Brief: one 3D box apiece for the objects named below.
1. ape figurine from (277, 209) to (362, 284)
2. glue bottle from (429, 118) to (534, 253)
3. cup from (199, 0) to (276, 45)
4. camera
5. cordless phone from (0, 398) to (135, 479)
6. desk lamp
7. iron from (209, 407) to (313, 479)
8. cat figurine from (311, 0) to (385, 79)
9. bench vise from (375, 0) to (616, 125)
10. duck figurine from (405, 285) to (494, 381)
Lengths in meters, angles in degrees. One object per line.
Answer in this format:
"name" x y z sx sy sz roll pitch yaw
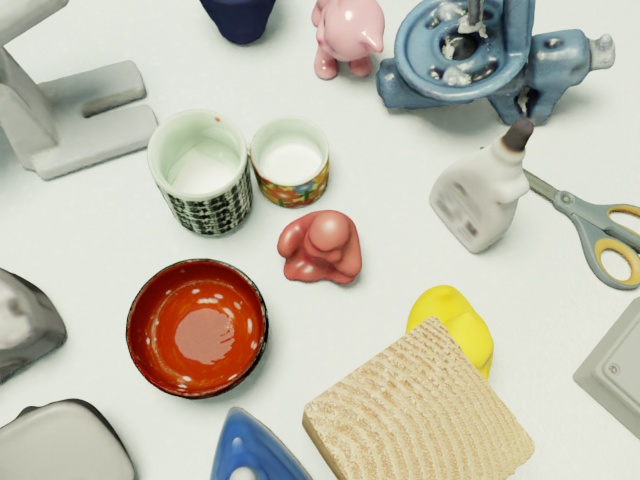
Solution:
"ape figurine" 0.005 0.002 0.495 0.077 0.092 0.076 40 73 11
"glue bottle" 0.140 -0.050 0.477 0.037 0.173 0.078 -32 74 -13
"cup" -0.076 -0.257 0.582 0.091 0.095 0.118 32 72 9
"camera" -0.307 0.056 0.455 0.143 0.101 0.136 -30 74 -13
"cordless phone" -0.217 0.166 0.375 0.148 0.185 0.094 -34 75 -14
"desk lamp" -0.263 -0.144 0.469 0.203 0.213 0.118 -21 72 -10
"iron" -0.029 0.235 0.383 0.119 0.141 0.258 -18 72 -9
"cat figurine" 0.027 -0.220 0.562 0.067 0.118 0.128 -4 70 -4
"bench vise" 0.162 -0.194 0.505 0.207 0.220 0.121 -15 71 -8
"duck figurine" 0.113 0.083 0.474 0.077 0.086 0.104 -7 71 -5
